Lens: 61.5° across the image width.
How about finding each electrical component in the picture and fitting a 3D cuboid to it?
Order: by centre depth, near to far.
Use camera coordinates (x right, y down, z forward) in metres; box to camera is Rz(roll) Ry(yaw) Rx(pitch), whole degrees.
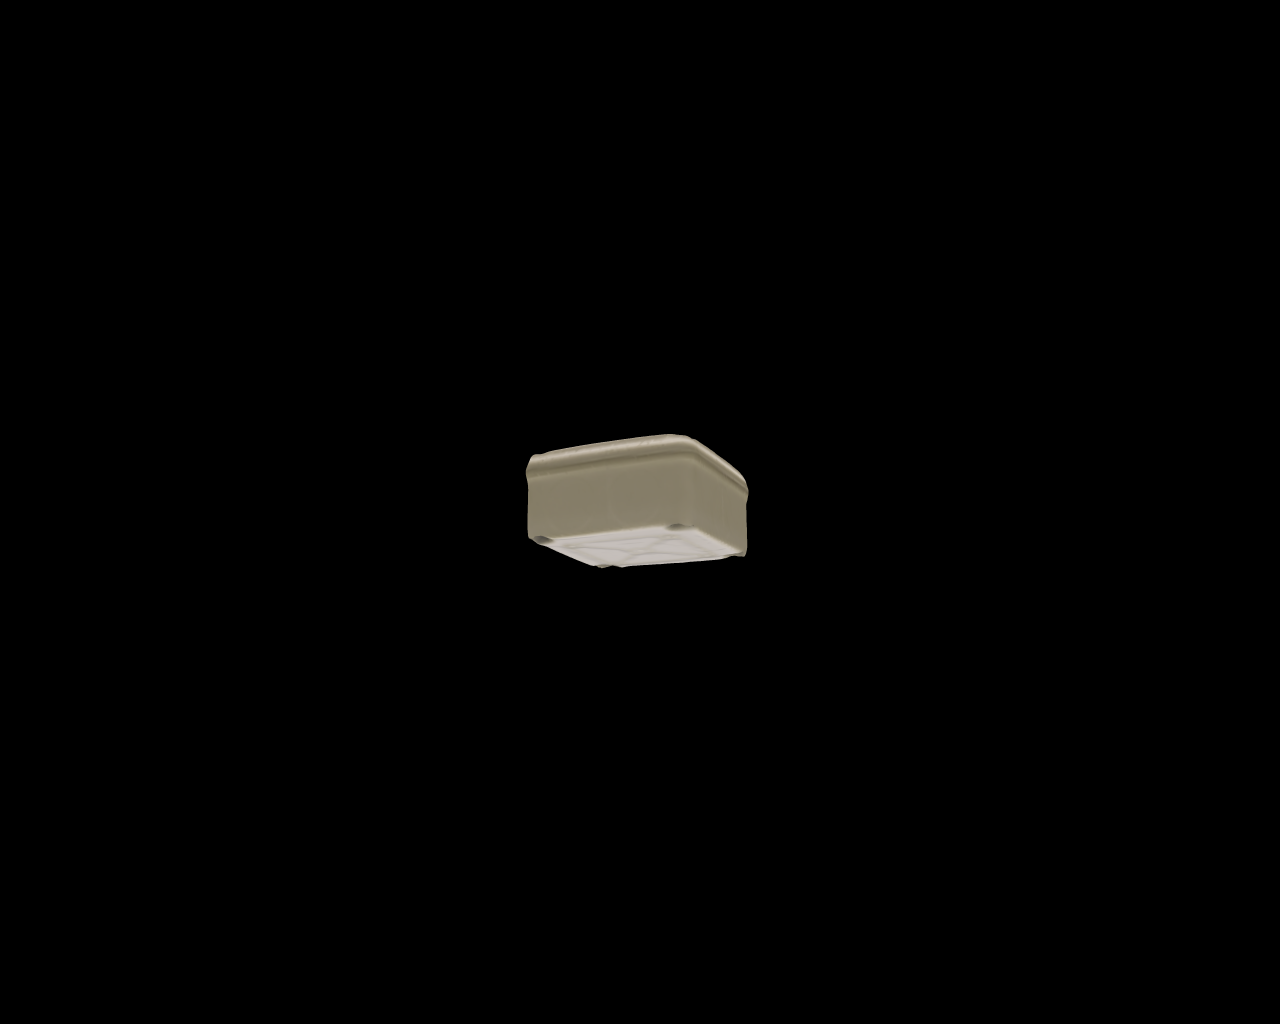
[{"bbox_3d":[0.001,-0.003,0.650,0.109,0.056,0.108,-6,-15,23],"label":"electrical component"}]
